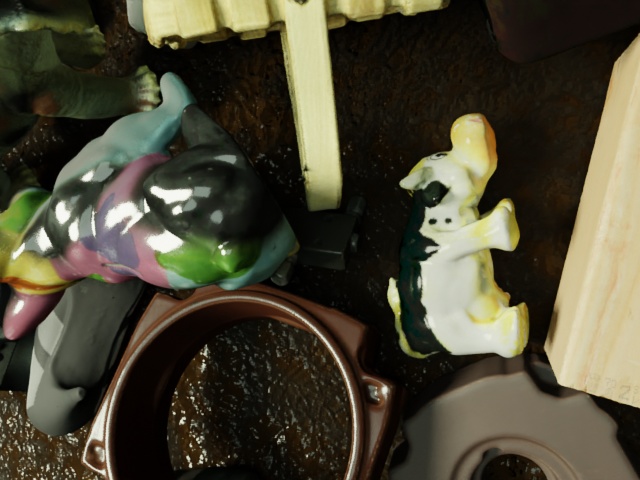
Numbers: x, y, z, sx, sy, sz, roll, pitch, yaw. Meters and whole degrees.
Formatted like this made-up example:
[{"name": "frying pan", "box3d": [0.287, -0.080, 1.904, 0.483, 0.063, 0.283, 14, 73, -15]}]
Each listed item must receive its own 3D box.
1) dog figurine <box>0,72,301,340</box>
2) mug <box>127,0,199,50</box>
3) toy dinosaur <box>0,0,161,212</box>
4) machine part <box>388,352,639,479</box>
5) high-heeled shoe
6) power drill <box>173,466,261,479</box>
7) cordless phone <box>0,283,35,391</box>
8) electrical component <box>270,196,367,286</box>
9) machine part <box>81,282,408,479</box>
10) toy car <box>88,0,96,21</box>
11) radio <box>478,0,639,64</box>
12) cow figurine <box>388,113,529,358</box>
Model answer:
[{"name": "dog figurine", "box3d": [-0.146, 0.002, 0.371, 0.219, 0.108, 0.192, -37, 51, -5]}, {"name": "mug", "box3d": [-0.116, -0.210, 0.425, 0.081, 0.109, 0.107, 27, 113, 9]}, {"name": "toy dinosaur", "box3d": [-0.271, -0.100, 0.403, 0.405, 0.192, 0.131, -34, 77, 27]}, {"name": "machine part", "box3d": [0.137, 0.170, 0.377, 0.180, 0.056, 0.179, 0, 91, 18]}, {"name": "high-heeled shoe", "box3d": [-0.223, 0.053, 0.506, 0.145, 0.086, 0.248, -25, 57, 54]}, {"name": "power drill", "box3d": [-0.131, 0.306, 0.468, 0.232, 0.086, 0.207, -26, 77, 15]}, {"name": "cordless phone", "box3d": [-0.326, 0.095, 0.464, 0.089, 0.184, 0.146, 28, 101, 11]}, {"name": "electrical component", "box3d": [-0.001, -0.001, 0.405, 0.063, 0.094, 0.021, 9, 137, 19]}, {"name": "machine part", "box3d": [-0.053, 0.134, 0.392, 0.201, 0.087, 0.201, 18, 76, 18]}, {"name": "toy car", "box3d": [-0.265, -0.256, 0.480, 0.103, 0.109, 0.161, 14, 110, 41]}, {"name": "radio", "box3d": [0.133, -0.221, 0.309, 0.131, 0.073, 0.230, -20, 60, 20]}, {"name": "cow figurine", "box3d": [0.091, 0.000, 0.381, 0.098, 0.068, 0.167, -8, 89, 25]}]
